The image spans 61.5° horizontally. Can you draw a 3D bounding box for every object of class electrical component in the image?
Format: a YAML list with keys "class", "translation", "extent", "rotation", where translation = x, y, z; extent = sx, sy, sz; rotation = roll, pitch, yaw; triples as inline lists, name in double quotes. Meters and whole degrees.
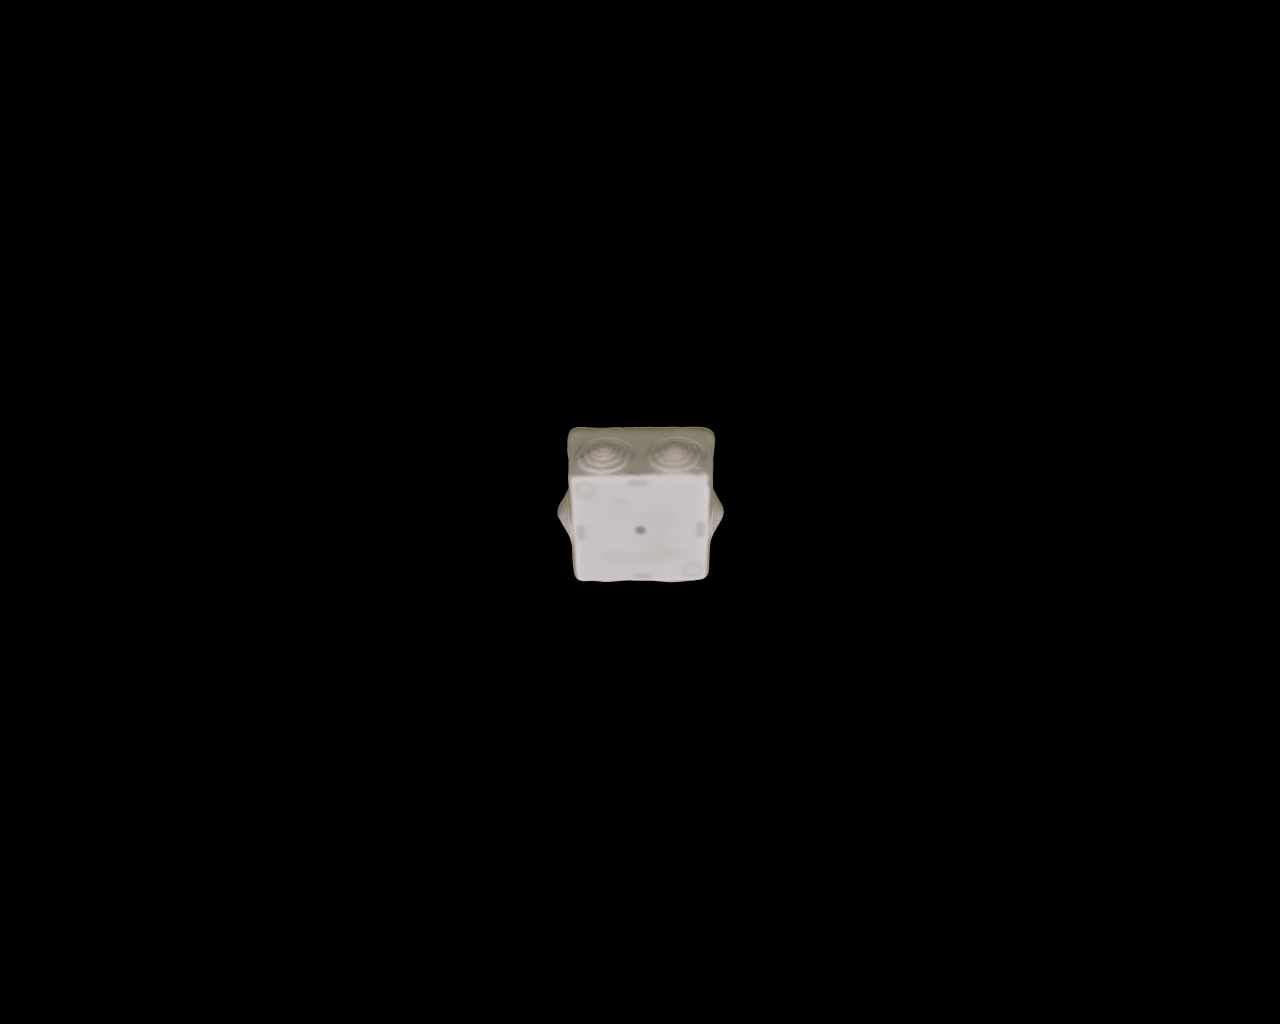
- class: "electrical component"
  translation: [0.001, -0.003, 0.650]
  extent: [0.100, 0.099, 0.048]
  rotation: [0, 37, 0]
